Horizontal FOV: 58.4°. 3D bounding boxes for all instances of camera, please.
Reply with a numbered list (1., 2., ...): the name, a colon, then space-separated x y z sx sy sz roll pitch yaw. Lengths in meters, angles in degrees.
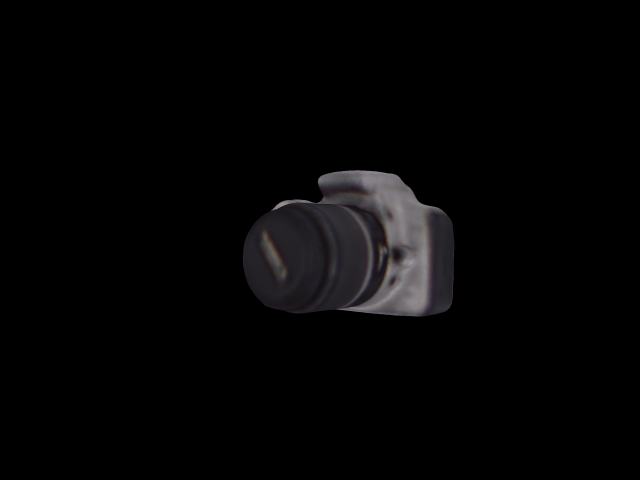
1. camera: 0.004 0.001 0.400 0.142 0.101 0.137 0 0 40
